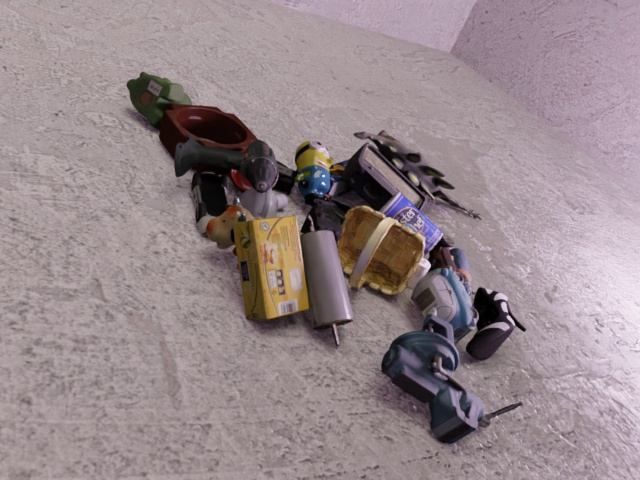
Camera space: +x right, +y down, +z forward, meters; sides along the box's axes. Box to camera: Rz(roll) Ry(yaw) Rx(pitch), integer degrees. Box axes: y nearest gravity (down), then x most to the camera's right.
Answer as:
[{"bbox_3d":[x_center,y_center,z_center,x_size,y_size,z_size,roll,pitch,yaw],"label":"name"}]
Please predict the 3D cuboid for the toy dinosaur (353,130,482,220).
[{"bbox_3d":[0.283,-0.186,1.537,0.471,0.105,0.199,26,16,-29],"label":"toy dinosaur"}]

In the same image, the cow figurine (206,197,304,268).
[{"bbox_3d":[-0.120,-0.006,1.021,0.195,0.127,0.086,9,32,-27],"label":"cow figurine"}]

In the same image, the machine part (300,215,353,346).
[{"bbox_3d":[0.006,0.072,0.971,0.079,0.079,0.243,-2,70,-36],"label":"machine part"}]

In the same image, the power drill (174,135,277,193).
[{"bbox_3d":[-0.190,-0.160,1.108,0.207,0.085,0.232,2,26,2],"label":"power drill"}]

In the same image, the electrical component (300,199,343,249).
[{"bbox_3d":[-0.002,-0.003,1.106,0.058,0.114,0.134,13,32,-14],"label":"electrical component"}]

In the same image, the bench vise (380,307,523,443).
[{"bbox_3d":[0.210,0.215,0.934,0.224,0.128,0.241,25,36,-5],"label":"bench vise"}]

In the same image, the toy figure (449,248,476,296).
[{"bbox_3d":[0.327,0.082,1.259,0.064,0.057,0.154,15,38,-4],"label":"toy figure"}]

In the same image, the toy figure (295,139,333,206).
[{"bbox_3d":[-0.020,-0.163,1.299,0.089,0.082,0.180,-10,61,17],"label":"toy figure"}]

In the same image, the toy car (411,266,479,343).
[{"bbox_3d":[0.237,0.125,1.080,0.103,0.109,0.162,19,38,-34],"label":"toy car"}]

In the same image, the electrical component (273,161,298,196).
[{"bbox_3d":[-0.117,-0.162,1.323,0.119,0.047,0.075,24,31,-4],"label":"electrical component"}]

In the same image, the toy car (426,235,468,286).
[{"bbox_3d":[0.278,0.070,1.212,0.053,0.089,0.202,20,34,-13],"label":"toy car"}]

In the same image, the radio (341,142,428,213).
[{"bbox_3d":[0.167,-0.134,1.387,0.229,0.073,0.131,41,35,-7],"label":"radio"}]

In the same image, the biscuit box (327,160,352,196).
[{"bbox_3d":[0.057,-0.166,1.432,0.063,0.059,0.202,37,34,19],"label":"biscuit box"}]

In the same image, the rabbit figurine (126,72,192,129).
[{"bbox_3d":[-0.408,-0.356,1.379,0.159,0.121,0.170,25,13,14],"label":"rabbit figurine"}]

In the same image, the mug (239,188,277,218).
[{"bbox_3d":[-0.121,-0.051,1.111,0.081,0.109,0.107,16,46,-26],"label":"mug"}]

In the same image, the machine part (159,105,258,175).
[{"bbox_3d":[-0.270,-0.241,1.299,0.201,0.087,0.202,-9,47,-41],"label":"machine part"}]

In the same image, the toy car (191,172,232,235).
[{"bbox_3d":[-0.227,-0.081,1.126,0.073,0.056,0.202,3,37,-21],"label":"toy car"}]

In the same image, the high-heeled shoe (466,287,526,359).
[{"bbox_3d":[0.339,0.162,1.132,0.248,0.086,0.145,-5,40,-45],"label":"high-heeled shoe"}]

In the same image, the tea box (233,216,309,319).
[{"bbox_3d":[-0.085,0.047,0.933,0.098,0.068,0.169,-6,87,-41],"label":"tea box"}]
